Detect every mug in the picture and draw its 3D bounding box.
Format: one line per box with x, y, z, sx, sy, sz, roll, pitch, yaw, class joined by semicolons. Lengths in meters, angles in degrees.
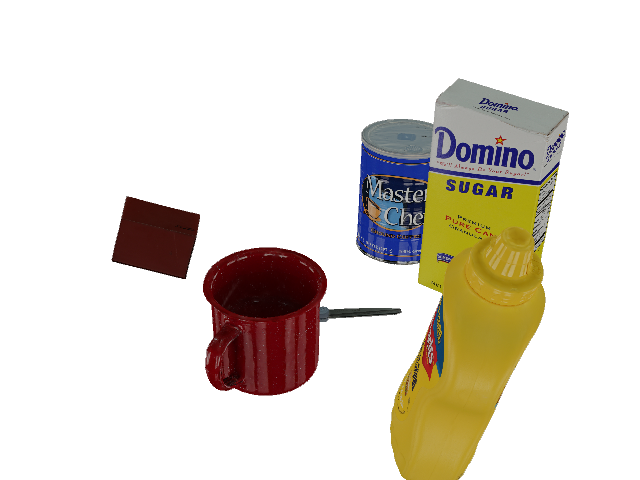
-0.048;0.070;0.811;0.093;0.081;0.117;18;38;24;mug

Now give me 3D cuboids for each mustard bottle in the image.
0.088;0.061;0.627;0.058;0.096;0.192;16;-42;2;mustard bottle

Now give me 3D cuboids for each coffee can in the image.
0.095;-0.057;1.239;0.103;0.140;0.103;1;28;-1;coffee can

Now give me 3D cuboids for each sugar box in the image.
0.129;-0.028;0.825;0.093;0.176;0.048;22;43;26;sugar box

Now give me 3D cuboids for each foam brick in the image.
-0.165;-0.003;1.069;0.078;0.051;0.053;15;26;-9;foam brick

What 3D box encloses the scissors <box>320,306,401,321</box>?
-0.009;0.090;1.188;0.201;0.016;0.096;4;22;1;scissors
